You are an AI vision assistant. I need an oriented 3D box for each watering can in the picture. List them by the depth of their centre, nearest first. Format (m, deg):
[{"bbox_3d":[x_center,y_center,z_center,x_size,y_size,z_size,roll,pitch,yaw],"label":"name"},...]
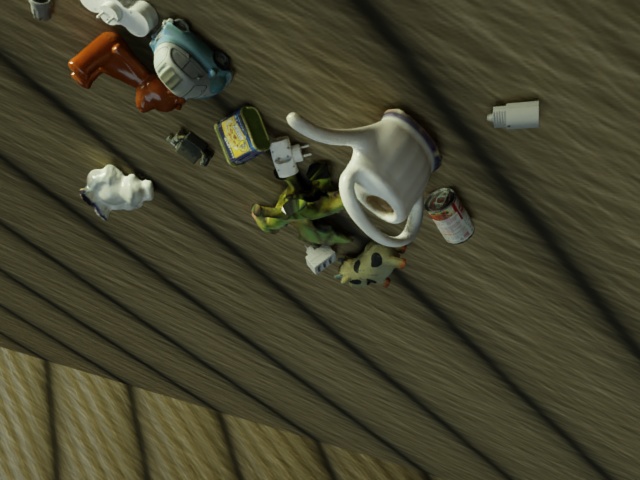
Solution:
[{"bbox_3d":[0.099,-0.144,0.903,0.104,0.228,0.342,2,140,50],"label":"watering can"}]

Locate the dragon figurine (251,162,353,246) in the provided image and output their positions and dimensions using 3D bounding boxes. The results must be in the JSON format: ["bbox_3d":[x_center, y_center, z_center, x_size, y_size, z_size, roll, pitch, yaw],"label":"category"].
[{"bbox_3d":[0.004,-0.059,1.170,0.410,0.124,0.238,3,155,26],"label":"dragon figurine"}]

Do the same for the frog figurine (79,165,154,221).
[{"bbox_3d":[-0.512,-0.134,1.323,0.160,0.125,0.134,-23,122,-3],"label":"frog figurine"}]
